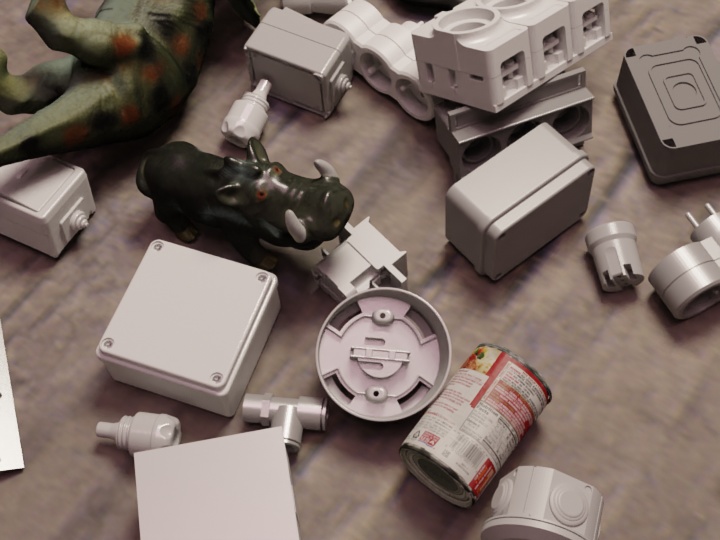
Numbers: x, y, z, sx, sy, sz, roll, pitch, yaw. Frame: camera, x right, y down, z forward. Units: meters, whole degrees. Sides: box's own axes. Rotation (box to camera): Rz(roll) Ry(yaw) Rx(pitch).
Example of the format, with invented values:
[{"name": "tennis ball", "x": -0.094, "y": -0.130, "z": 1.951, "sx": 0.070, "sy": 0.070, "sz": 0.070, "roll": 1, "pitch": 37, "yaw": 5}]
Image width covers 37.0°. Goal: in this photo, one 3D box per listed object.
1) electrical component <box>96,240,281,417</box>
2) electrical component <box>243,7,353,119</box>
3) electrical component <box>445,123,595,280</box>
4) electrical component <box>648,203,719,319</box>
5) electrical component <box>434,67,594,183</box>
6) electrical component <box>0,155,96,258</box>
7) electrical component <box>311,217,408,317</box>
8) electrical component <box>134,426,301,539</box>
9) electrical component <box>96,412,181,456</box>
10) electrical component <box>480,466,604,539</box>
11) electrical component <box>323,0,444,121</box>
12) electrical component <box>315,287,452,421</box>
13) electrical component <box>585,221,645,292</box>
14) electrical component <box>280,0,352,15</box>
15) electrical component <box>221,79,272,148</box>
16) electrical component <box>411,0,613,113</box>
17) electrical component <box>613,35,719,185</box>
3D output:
[{"name": "electrical component", "x": -0.131, "y": 0.044, "z": 0.838, "sx": 0.109, "sy": 0.056, "sz": 0.108, "roll": 16, "pitch": 63, "yaw": 11}, {"name": "electrical component", "x": -0.046, "y": -0.185, "z": 0.960, "sx": 0.096, "sy": 0.061, "sz": 0.061, "roll": 23, "pitch": 64, "yaw": 14}, {"name": "electrical component", "x": 0.129, "y": -0.054, "z": 0.870, "sx": 0.113, "sy": 0.078, "sz": 0.057, "roll": -35, "pitch": 62, "yaw": -16}, {"name": "electrical component", "x": 0.290, "y": -0.022, "z": 0.859, "sx": 0.138, "sy": 0.052, "sz": 0.073, "roll": -24, "pitch": 62, "yaw": -11}, {"name": "electrical component", "x": 0.129, "y": -0.127, "z": 0.915, "sx": 0.121, "sy": 0.078, "sz": 0.063, "roll": -19, "pitch": 46, "yaw": -8}, {"name": "electrical component", "x": -0.269, "y": -0.060, "z": 0.895, "sx": 0.096, "sy": 0.061, "sz": 0.061, "roll": 22, "pitch": 57, "yaw": 14}, {"name": "electrical component", "x": 0.000, "y": 0.000, "z": 0.866, "sx": 0.064, "sy": 0.042, "sz": 0.081, "roll": -40, "pitch": 66, "yaw": -14}, {"name": "electrical component", "x": -0.090, "y": 0.213, "z": 0.738, "sx": 0.105, "sy": 0.060, "sz": 0.186, "roll": -10, "pitch": 61, "yaw": -3}, {"name": "electrical component", "x": -0.168, "y": 0.123, "z": 0.807, "sx": 0.061, "sy": 0.035, "sz": 0.035, "roll": 6, "pitch": 61, "yaw": 8}, {"name": "electrical component", "x": 0.127, "y": 0.175, "z": 0.740, "sx": 0.080, "sy": 0.080, "sz": 0.051, "roll": 14, "pitch": 57, "yaw": 10}, {"name": "electrical component", "x": 0.039, "y": -0.199, "z": 0.969, "sx": 0.138, "sy": 0.052, "sz": 0.074, "roll": 39, "pitch": 66, "yaw": 21}, {"name": "electrical component", "x": 0.016, "y": 0.064, "z": 0.807, "sx": 0.099, "sy": 0.064, "sz": 0.099, "roll": 0, "pitch": 80, "yaw": -2}, {"name": "electrical component", "x": 0.206, "y": -0.010, "z": 0.864, "sx": 0.040, "sy": 0.040, "sz": 0.046, "roll": -9, "pitch": 66, "yaw": -2}, {"name": "electrical component", "x": -0.043, "y": -0.259, "z": 1.014, "sx": 0.065, "sy": 0.044, "sz": 0.044, "roll": -2, "pitch": 60, "yaw": 7}, {"name": "electrical component", "x": -0.096, "y": -0.140, "z": 0.948, "sx": 0.035, "sy": 0.035, "sz": 0.061, "roll": 22, "pitch": 74, "yaw": 14}, {"name": "electrical component", "x": 0.127, "y": -0.199, "z": 0.896, "sx": 0.150, "sy": 0.061, "sz": 0.089, "roll": -34, "pitch": 39, "yaw": -28}, {"name": "electrical component", "x": 0.272, "y": -0.136, "z": 0.921, "sx": 0.078, "sy": 0.057, "sz": 0.113, "roll": -12, "pitch": 61, "yaw": -4}]
